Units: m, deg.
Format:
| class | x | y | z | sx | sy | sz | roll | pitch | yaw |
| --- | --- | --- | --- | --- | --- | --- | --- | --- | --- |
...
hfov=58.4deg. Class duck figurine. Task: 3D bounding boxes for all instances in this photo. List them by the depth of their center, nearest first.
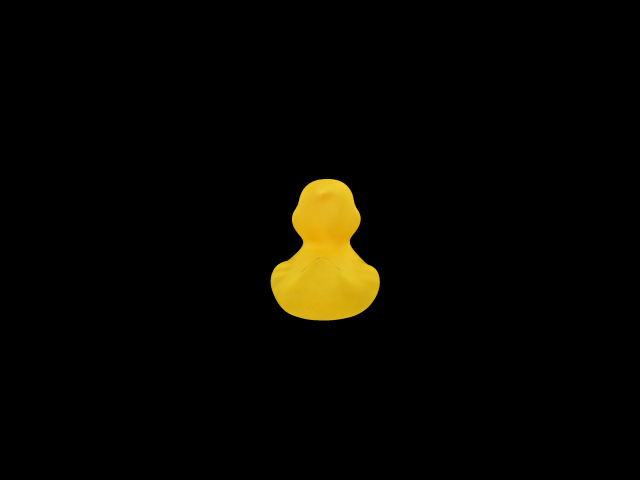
| class | x | y | z | sx | sy | sz | roll | pitch | yaw |
| --- | --- | --- | --- | --- | --- | --- | --- | --- | --- |
| duck figurine | 0.004 | 0.001 | 0.400 | 0.077 | 0.086 | 0.104 | 1 | 15 | 4 |
